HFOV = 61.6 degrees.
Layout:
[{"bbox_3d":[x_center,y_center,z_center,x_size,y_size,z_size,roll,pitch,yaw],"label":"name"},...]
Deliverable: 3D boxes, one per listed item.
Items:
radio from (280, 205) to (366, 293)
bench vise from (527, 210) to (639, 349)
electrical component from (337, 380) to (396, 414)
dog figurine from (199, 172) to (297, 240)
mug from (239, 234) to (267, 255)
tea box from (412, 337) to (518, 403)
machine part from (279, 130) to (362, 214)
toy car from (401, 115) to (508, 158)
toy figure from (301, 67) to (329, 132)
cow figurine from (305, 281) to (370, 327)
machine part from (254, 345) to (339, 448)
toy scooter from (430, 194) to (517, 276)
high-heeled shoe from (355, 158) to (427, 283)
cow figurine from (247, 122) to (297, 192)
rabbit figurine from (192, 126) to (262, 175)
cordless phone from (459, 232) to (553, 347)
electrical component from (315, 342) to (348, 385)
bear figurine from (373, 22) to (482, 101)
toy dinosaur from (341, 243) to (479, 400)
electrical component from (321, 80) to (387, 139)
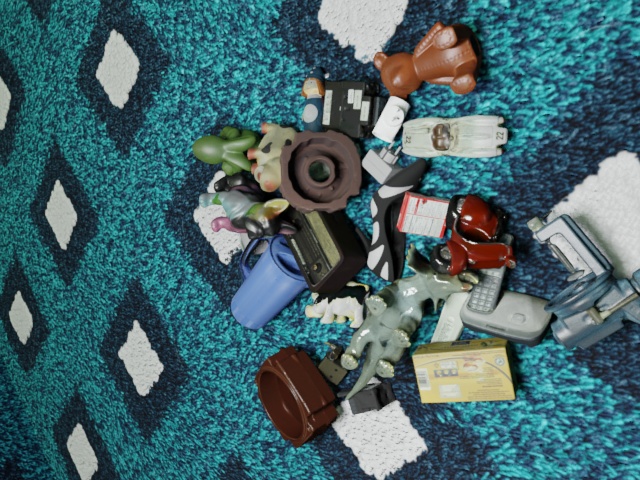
[{"bbox_3d":[-0.002,-0.003,1.158,0.131,0.073,0.230,-52,48,33],"label":"radio"},{"bbox_3d":[0.421,0.049,0.819,0.240,0.129,0.223,54,127,11],"label":"bench vise"},{"bbox_3d":[0.094,0.342,1.161,0.119,0.075,0.047,-23,81,35],"label":"electrical component"},{"bbox_3d":[-0.143,-0.072,1.201,0.219,0.191,0.108,7,127,27],"label":"dog figurine"},{"bbox_3d":[-0.165,-0.023,1.327,0.109,0.081,0.107,-47,56,42],"label":"mug"},{"bbox_3d":[0.265,0.237,0.981,0.170,0.068,0.098,-9,95,24],"label":"tea box"},{"bbox_3d":[-0.001,-0.136,1.086,0.056,0.179,0.179,153,104,-81],"label":"machine part"},{"bbox_3d":[0.240,-0.186,0.974,0.202,0.056,0.073,8,101,39],"label":"toy car"},{"bbox_3d":[-0.009,-0.300,1.167,0.064,0.058,0.154,-2,94,2],"label":"toy figure"},{"bbox_3d":[0.036,0.137,1.183,0.168,0.068,0.098,2,92,36],"label":"cow figurine"},{"bbox_3d":[-0.062,0.367,1.255,0.201,0.087,0.201,54,141,20],"label":"machine part"},{"bbox_3d":[0.275,-0.004,0.922,0.135,0.184,0.075,11,140,21],"label":"toy scooter"},{"bbox_3d":[0.161,-0.029,1.051,0.145,0.086,0.248,52,130,18],"label":"high-heeled shoe"},{"bbox_3d":[-0.090,-0.178,1.182,0.127,0.195,0.085,3,137,15],"label":"cow figurine"},{"bbox_3d":[-0.214,-0.204,1.273,0.159,0.170,0.121,17,107,38],"label":"rabbit figurine"},{"bbox_3d":[0.334,0.082,0.931,0.147,0.088,0.184,12,85,38],"label":"cordless phone"},{"bbox_3d":[0.028,0.283,1.231,0.078,0.045,0.102,27,119,3],"label":"electrical component"},{"bbox_3d":[0.182,-0.308,0.961,0.196,0.132,0.120,-11,117,34],"label":"bear figurine"},{"bbox_3d":[0.147,0.154,1.052,0.131,0.192,0.404,40,137,11],"label":"toy dinosaur"},{"bbox_3d":[0.070,-0.267,1.104,0.134,0.058,0.114,17,109,36],"label":"electrical component"}]
